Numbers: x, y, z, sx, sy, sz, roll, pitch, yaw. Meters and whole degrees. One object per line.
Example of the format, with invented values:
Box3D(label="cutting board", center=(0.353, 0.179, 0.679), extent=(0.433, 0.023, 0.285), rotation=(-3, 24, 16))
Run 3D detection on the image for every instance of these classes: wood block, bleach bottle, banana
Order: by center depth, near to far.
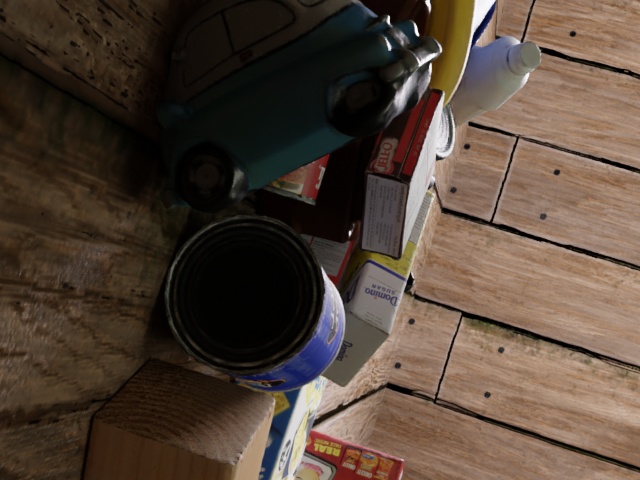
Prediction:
Box3D(label="wood block", center=(-0.101, 0.194, 0.681), extent=(0.090, 0.090, 0.206), rotation=(-51, 156, -67))
Box3D(label="banana", center=(0.099, -0.172, 0.814), extent=(0.069, 0.037, 0.198), rotation=(-66, 165, -49))
Box3D(label="bleach bottle", center=(0.149, -0.167, 1.153), extent=(0.251, 0.068, 0.102), rotation=(-19, -139, 59))

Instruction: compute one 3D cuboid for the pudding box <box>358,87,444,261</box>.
Box3D(label="pudding box", center=(0.060, -0.051, 0.806), extent=(0.113, 0.039, 0.090), rotation=(87, 22, -58))

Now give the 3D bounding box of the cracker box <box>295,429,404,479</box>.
Box3D(label="cracker box", center=(-0.022, 0.307, 1.097), extent=(0.072, 0.164, 0.213), rotation=(83, 26, -62))

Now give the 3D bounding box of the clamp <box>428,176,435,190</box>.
Box3D(label="clamp", center=(0.072, -0.097, 1.033), extent=(0.171, 0.039, 0.120), rotation=(-23, 105, -65))

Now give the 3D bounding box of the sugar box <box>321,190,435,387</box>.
Box3D(label="sugar box", center=(0.045, 0.034, 0.937), extent=(0.093, 0.048, 0.176), rotation=(-56, -174, 46))

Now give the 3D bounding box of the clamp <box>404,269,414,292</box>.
Box3D(label="clamp", center=(0.069, -0.024, 1.203), extent=(0.210, 0.036, 0.164), rotation=(167, -80, -79))

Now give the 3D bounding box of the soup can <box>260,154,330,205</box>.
Box3D(label="soup can", center=(-0.021, -0.081, 0.711), extent=(0.068, 0.068, 0.102), rotation=(9, 98, -80))

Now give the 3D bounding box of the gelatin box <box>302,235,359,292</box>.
Box3D(label="gelatin box", center=(-0.006, 0.001, 0.925), extent=(0.030, 0.073, 0.089), rotation=(92, 18, -57))

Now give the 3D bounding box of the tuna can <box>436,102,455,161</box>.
Box3D(label="tuna can", center=(0.093, -0.113, 1.002), extent=(0.086, 0.034, 0.086), rotation=(27, 57, -52))

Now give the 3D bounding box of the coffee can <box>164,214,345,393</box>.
Box3D(label="coffee can", center=(-0.040, 0.048, 0.728), extent=(0.140, 0.103, 0.103), rotation=(63, 45, -76))

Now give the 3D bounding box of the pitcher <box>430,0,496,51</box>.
Box3D(label="pitcher", center=(0.125, -0.260, 1.039), extent=(0.145, 0.149, 0.242), rotation=(-44, -169, 47))
